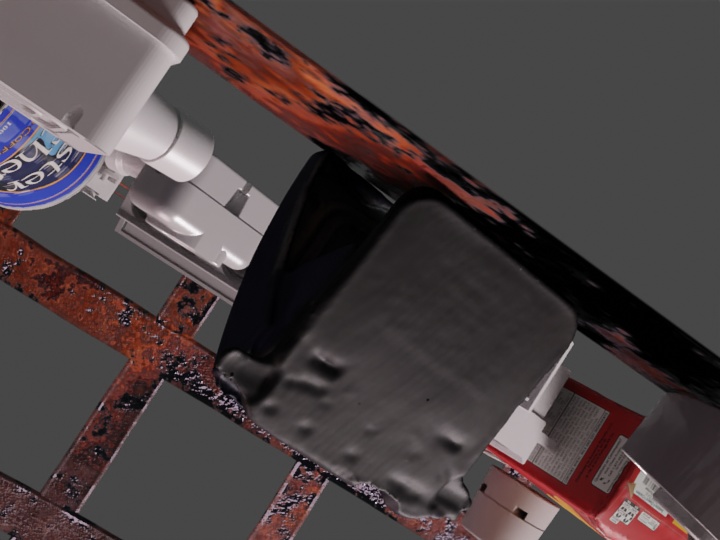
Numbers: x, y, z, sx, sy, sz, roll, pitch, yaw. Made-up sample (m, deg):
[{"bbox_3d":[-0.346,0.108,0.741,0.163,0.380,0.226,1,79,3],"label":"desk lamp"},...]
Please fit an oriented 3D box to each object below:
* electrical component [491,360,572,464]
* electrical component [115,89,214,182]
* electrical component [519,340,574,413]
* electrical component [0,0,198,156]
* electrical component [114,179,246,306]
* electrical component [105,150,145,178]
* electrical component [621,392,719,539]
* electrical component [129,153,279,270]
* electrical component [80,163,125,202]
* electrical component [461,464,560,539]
[{"bbox_3d":[0.058,0.054,0.631,0.121,0.063,0.079,27,172,47],"label":"electrical component"},{"bbox_3d":[-0.110,-0.075,0.577,0.044,0.044,0.065,28,177,42],"label":"electrical component"},{"bbox_3d":[0.059,0.030,0.537,0.081,0.042,0.064,29,170,28],"label":"electrical component"},{"bbox_3d":[-0.112,-0.086,0.387,0.078,0.057,0.113,35,174,-21],"label":"electrical component"},{"bbox_3d":[-0.115,-0.034,0.826,0.121,0.078,0.063,32,-164,4],"label":"electrical component"},{"bbox_3d":[-0.150,-0.080,0.756,0.046,0.040,0.040,26,173,18],"label":"electrical component"},{"bbox_3d":[0.172,0.097,0.493,0.099,0.064,0.099,44,-178,-2],"label":"electrical component"},{"bbox_3d":[-0.106,-0.043,0.732,0.054,0.059,0.095,28,173,42],"label":"electrical component"},{"bbox_3d":[-0.234,-0.109,0.842,0.079,0.063,0.121,27,172,47],"label":"electrical component"},{"bbox_3d":[0.104,0.171,0.752,0.055,0.047,0.055,32,177,2],"label":"electrical component"}]
